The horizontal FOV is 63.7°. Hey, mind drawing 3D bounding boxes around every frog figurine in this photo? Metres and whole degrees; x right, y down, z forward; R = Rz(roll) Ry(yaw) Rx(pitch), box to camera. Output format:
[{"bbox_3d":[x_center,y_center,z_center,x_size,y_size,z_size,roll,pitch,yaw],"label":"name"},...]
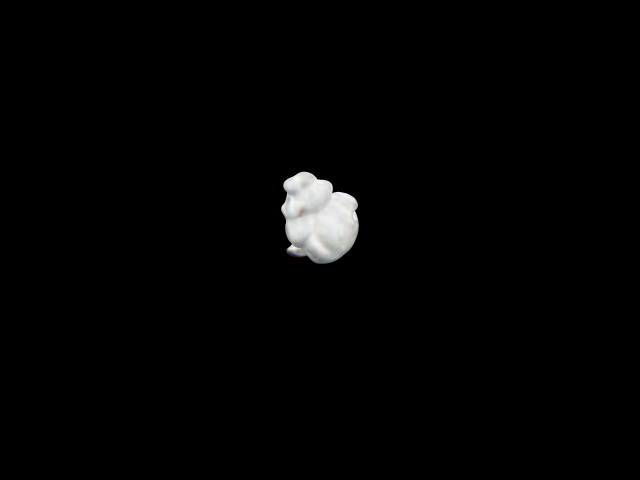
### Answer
[{"bbox_3d":[0.003,-0.043,0.850,0.138,0.155,0.125,-24,51,-21],"label":"frog figurine"}]
